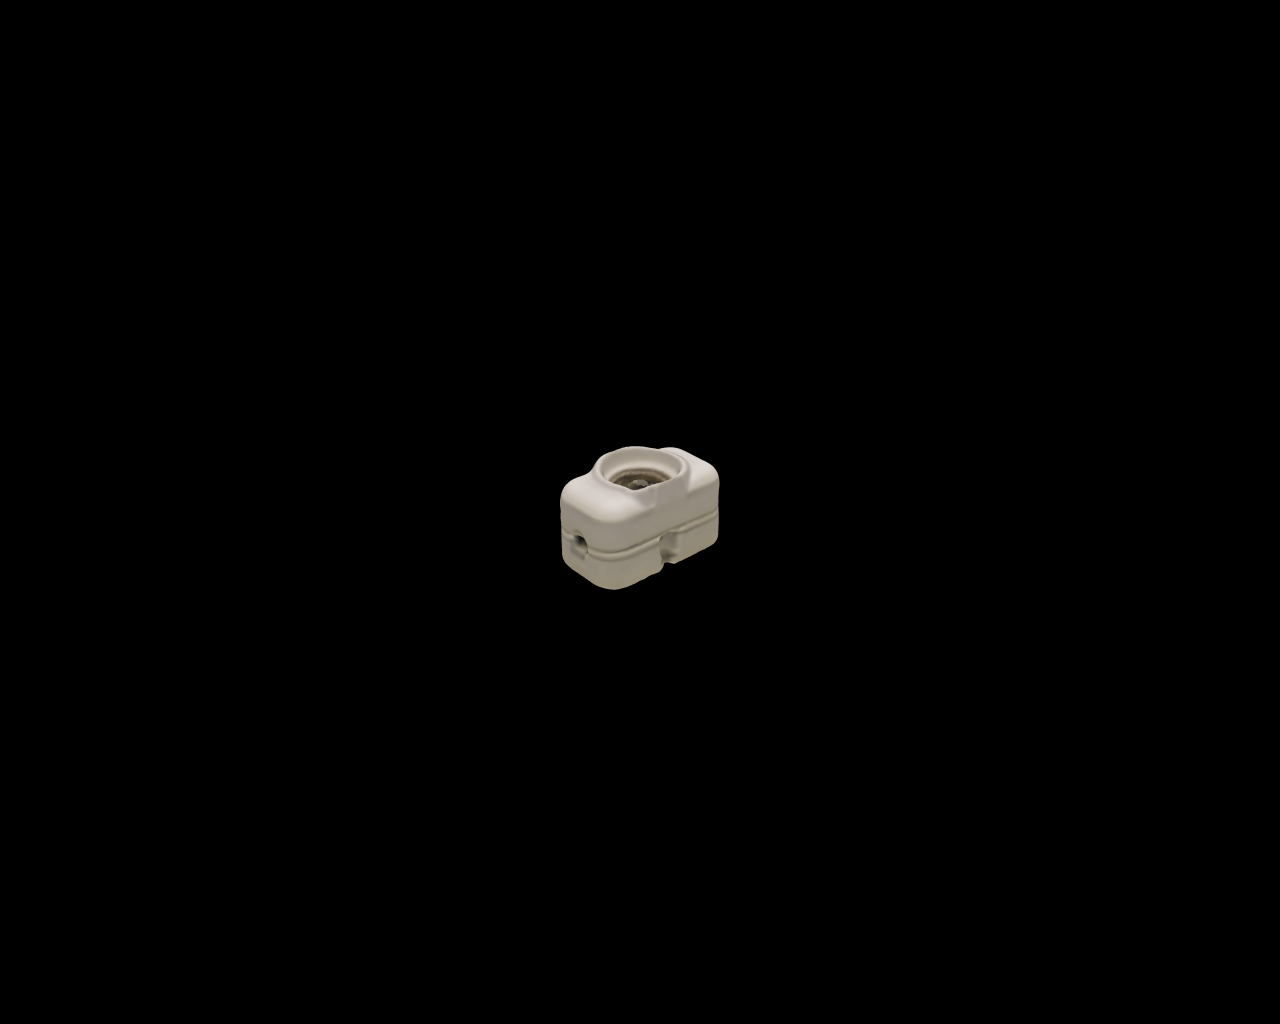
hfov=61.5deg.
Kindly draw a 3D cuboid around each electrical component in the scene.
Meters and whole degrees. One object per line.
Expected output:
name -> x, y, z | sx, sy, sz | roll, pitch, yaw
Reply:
electrical component -> 0.001, -0.003, 0.650 | 0.095, 0.059, 0.054 | -22, 37, -33
